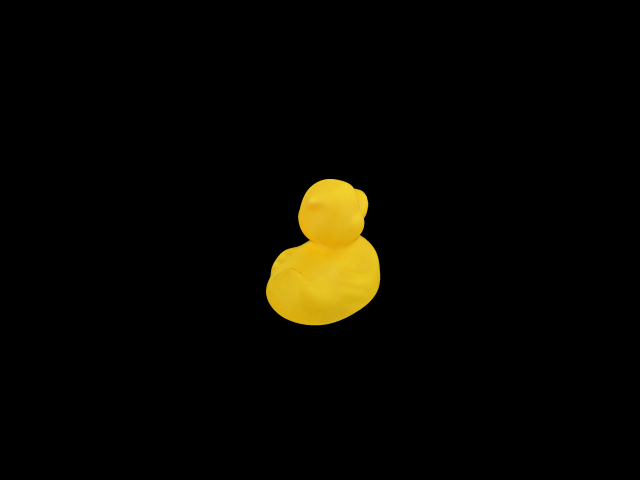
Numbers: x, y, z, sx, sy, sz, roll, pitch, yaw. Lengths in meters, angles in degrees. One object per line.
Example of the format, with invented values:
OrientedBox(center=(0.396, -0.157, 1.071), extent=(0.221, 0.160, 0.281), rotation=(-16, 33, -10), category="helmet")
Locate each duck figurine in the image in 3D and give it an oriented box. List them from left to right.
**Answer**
OrientedBox(center=(0.004, 0.001, 0.400), extent=(0.077, 0.086, 0.105), rotation=(18, 36, 27), category="duck figurine")
